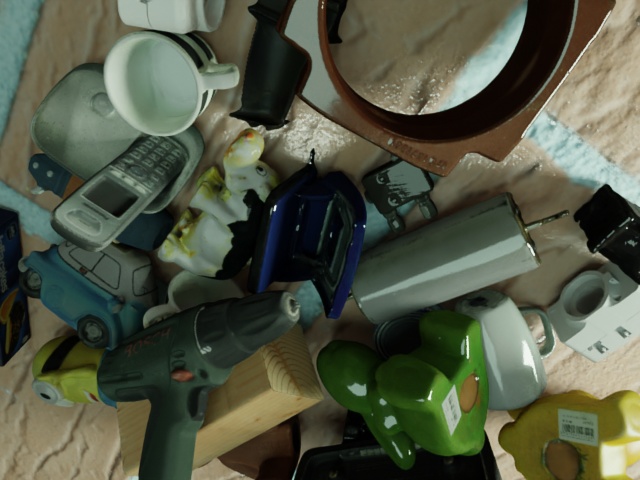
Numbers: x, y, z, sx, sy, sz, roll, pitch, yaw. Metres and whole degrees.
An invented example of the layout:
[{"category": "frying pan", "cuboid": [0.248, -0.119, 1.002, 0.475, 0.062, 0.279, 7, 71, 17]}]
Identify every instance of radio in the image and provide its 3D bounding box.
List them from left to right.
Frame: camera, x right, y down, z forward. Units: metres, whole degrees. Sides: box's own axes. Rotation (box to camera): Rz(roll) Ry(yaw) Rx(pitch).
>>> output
[{"category": "radio", "cuboid": [0.080, 0.278, 0.570, 0.230, 0.131, 0.073, -14, 114, 18]}]

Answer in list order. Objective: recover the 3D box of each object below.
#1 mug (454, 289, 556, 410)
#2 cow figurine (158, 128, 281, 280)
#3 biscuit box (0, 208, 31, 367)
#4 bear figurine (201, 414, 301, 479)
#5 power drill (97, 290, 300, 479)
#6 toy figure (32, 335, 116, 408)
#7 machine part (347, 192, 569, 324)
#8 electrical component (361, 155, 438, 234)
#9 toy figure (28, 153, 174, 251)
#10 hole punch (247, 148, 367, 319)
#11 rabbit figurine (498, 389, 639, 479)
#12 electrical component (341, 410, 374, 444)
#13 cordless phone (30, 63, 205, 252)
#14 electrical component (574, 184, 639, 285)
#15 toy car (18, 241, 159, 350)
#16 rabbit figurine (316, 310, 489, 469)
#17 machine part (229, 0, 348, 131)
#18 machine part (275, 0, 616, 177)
[{"category": "mug", "cuboid": [0.190, 0.102, 0.552, 0.110, 0.081, 0.107, -24, 107, -5]}, {"category": "cow figurine", "cuboid": [-0.084, -0.027, 0.538, 0.098, 0.068, 0.167, 33, 123, -14]}, {"category": "biscuit box", "cuboid": [-0.402, 0.057, 0.651, 0.059, 0.063, 0.202, 14, 121, 2]}, {"category": "bear figurine", "cuboid": [-0.127, 0.250, 0.670, 0.196, 0.132, 0.120, -3, 86, 9]}, {"category": "power drill", "cuboid": [-0.112, 0.159, 0.473, 0.232, 0.086, 0.207, -15, 73, 30]}, {"category": "toy figure", "cuboid": [-0.268, 0.165, 0.675, 0.180, 0.089, 0.082, -3, 123, 4]}, {"category": "machine part", "cuboid": [0.116, 0.020, 0.519, 0.243, 0.079, 0.079, -25, 111, 22]}, {"category": "electrical component", "cuboid": [0.072, -0.054, 0.517, 0.063, 0.021, 0.094, -25, 107, 23]}, {"category": "toy figure", "cuboid": [-0.231, -0.043, 0.565, 0.154, 0.064, 0.058, 31, 158, -1]}, {"category": "hole punch", "cuboid": [-0.001, -0.002, 0.506, 0.092, 0.116, 0.142, 16, 119, 10]}, {"category": "rabbit figurine", "cuboid": [0.276, 0.216, 0.562, 0.162, 0.173, 0.122, -20, 72, 46]}, {"category": "electrical component", "cuboid": [0.083, 0.259, 0.668, 0.115, 0.058, 0.134, 6, 120, 6]}, {"category": "cordless phone", "cuboid": [-0.201, -0.067, 0.473, 0.146, 0.184, 0.088, 34, 124, -8]}, {"category": "electrical component", "cuboid": [0.292, 0.010, 0.479, 0.119, 0.075, 0.047, 33, 120, -3]}, {"category": "toy car", "cuboid": [-0.241, 0.045, 0.600, 0.162, 0.109, 0.103, 38, 97, 2]}, {"category": "rabbit figurine", "cuboid": [0.080, 0.146, 0.548, 0.170, 0.121, 0.158, 2, 130, 42]}, {"category": "machine part", "cuboid": [-0.032, -0.160, 0.473, 0.084, 0.039, 0.138, 23, 119, -8]}, {"category": "machine part", "cuboid": [0.086, -0.167, 0.398, 0.201, 0.087, 0.201, 25, 113, -15]}]
